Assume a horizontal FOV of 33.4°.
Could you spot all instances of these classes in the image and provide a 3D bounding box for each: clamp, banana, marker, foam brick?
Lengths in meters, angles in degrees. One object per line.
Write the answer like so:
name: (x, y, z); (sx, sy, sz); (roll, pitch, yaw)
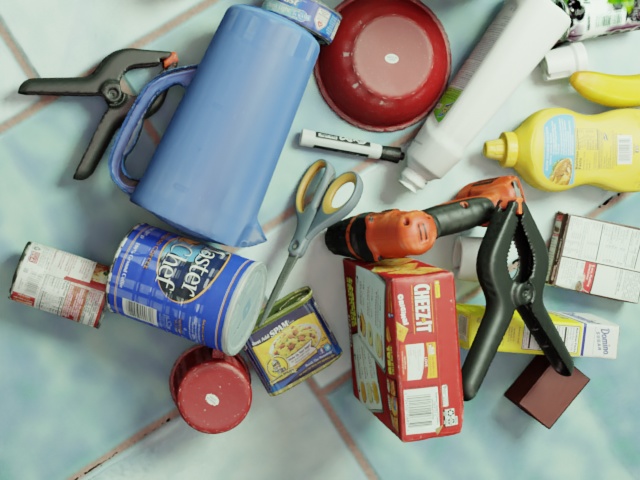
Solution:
clamp: (-0.224, -0.144, 1.151); (0.171, 0.039, 0.120); (-24, 103, -7)
banana: (0.375, -0.188, 1.232); (0.197, 0.037, 0.069); (-20, 113, -13)
marker: (0.037, -0.105, 1.204); (0.121, 0.020, 0.020); (10, 93, -9)
foam brick: (0.264, 0.172, 1.243); (0.051, 0.053, 0.078); (41, 88, -10)
clamp: (0.195, 0.062, 1.106); (0.164, 0.036, 0.210); (-15, 101, -36)

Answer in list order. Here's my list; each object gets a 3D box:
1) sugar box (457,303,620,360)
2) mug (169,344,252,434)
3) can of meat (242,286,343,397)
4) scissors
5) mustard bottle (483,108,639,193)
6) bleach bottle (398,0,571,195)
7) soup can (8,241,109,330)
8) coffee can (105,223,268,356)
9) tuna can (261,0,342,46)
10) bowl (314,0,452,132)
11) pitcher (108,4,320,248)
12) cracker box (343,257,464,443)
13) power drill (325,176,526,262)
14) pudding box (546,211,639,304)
sugar box: (0.239, 0.102, 1.214); (0.176, 0.093, 0.048); (2, 95, -10)
mug: (-0.116, 0.153, 1.168); (0.093, 0.081, 0.117); (9, 93, -10)
can of meat: (-0.036, 0.114, 1.191); (0.102, 0.057, 0.084); (-30, 100, -5)
scissors: (-0.008, 0.001, 1.155); (0.016, 0.096, 0.201); (35, 61, -43)
mustard bottle: (0.281, -0.103, 1.222); (0.191, 0.058, 0.096); (0, 93, -9)
bleach bottle: (0.171, -0.160, 1.190); (0.068, 0.102, 0.251); (36, 94, -11)
soup can: (-0.274, 0.048, 1.143); (0.102, 0.068, 0.068); (19, 91, -9)
coffee can: (-0.139, 0.051, 1.121); (0.140, 0.102, 0.103); (18, 91, 12)
tuna can: (-0.021, -0.242, 1.151); (0.086, 0.086, 0.034); (23, 92, -10)
bowl: (0.075, -0.201, 1.185); (0.162, 0.055, 0.162); (-1, 94, -8)
pitcher: (-0.104, -0.123, 1.126); (0.149, 0.145, 0.243); (24, 89, -43)
cracker box: (0.084, 0.105, 1.129); (0.072, 0.214, 0.164); (-5, 95, -10)
power drill: (0.116, -0.020, 1.166); (0.187, 0.185, 0.057); (-17, 98, -27)
pudding box: (0.326, 0.021, 1.249); (0.113, 0.039, 0.090); (12, 92, -11)
